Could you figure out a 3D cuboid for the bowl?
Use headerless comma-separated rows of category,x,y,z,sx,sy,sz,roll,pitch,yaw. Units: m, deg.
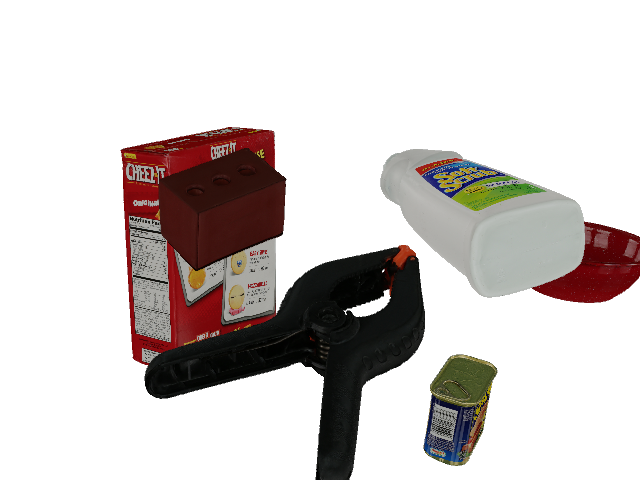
bowl,0.262,0.023,1.103,0.162,0.055,0.162,5,17,-2

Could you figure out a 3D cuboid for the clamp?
clamp,0.008,0.060,0.558,0.171,0.039,0.120,-33,56,-33

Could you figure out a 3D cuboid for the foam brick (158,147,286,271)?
foam brick,-0.071,-0.024,0.769,0.078,0.051,0.053,-24,46,-31

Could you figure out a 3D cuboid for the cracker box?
cracker box,-0.117,0.004,1.062,0.072,0.214,0.163,8,17,33

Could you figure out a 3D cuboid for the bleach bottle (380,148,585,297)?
bleach bottle,0.110,-0.031,0.893,0.102,0.068,0.251,-14,22,-18

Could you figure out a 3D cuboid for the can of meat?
can of meat,0.154,0.188,1.186,0.057,0.084,0.102,15,25,19
